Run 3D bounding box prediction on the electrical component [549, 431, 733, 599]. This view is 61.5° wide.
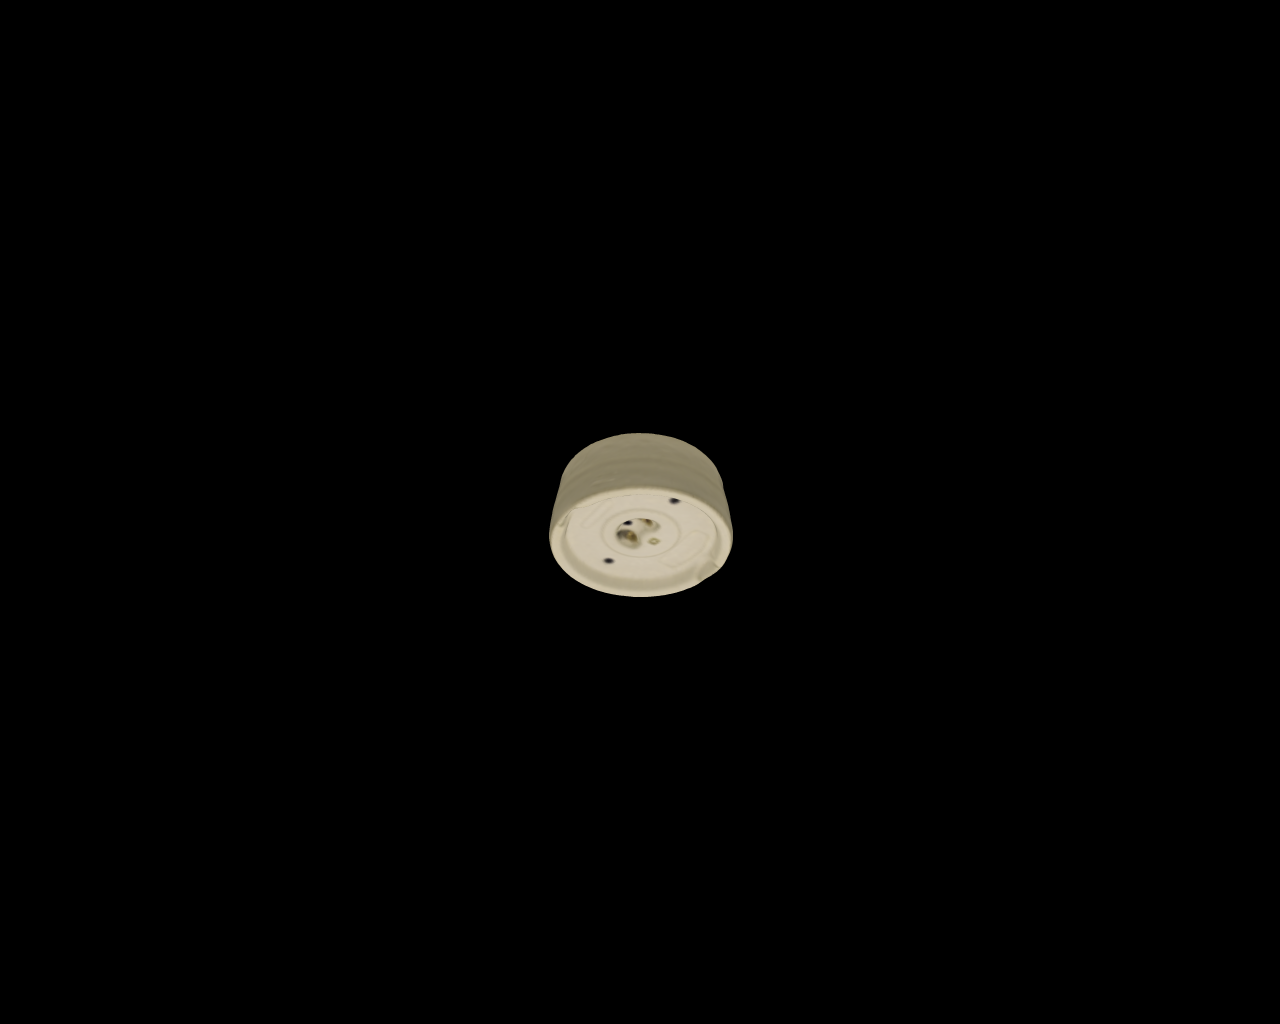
[{"bbox_3d":[0.001,-0.003,0.650,0.108,0.060,0.108,0,-39,0],"label":"electrical component"}]
